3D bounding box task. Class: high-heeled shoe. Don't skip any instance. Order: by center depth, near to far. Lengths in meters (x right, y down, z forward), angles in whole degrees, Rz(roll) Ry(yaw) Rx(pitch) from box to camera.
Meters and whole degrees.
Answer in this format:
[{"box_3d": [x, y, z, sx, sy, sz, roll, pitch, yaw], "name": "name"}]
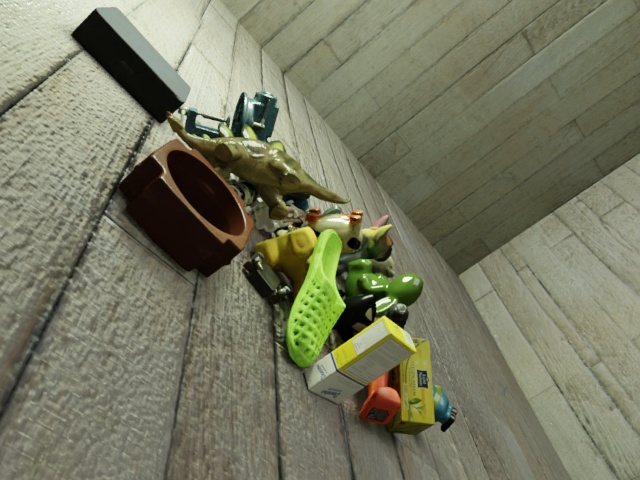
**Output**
[{"box_3d": [0.100, 0.175, 1.138, 0.248, 0.145, 0.086, 26, 31, -55], "name": "high-heeled shoe"}]

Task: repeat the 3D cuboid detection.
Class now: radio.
[{"box_3d": [-0.370, -0.356, 1.089, 0.229, 0.073, 0.131, 48, 15, -23], "name": "radio"}]

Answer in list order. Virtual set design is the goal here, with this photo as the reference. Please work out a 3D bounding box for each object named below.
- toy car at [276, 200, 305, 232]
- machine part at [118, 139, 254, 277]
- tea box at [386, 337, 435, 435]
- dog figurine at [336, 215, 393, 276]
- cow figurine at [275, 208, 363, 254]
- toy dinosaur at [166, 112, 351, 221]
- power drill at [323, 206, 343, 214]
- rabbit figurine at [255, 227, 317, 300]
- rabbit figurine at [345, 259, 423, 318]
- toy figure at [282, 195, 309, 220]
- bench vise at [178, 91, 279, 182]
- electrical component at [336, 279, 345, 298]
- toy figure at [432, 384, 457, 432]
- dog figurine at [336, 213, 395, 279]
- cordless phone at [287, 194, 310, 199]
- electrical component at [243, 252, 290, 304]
[{"box_3d": [-0.081, -0.060, 1.312, 0.089, 0.053, 0.202, 59, 15, 10], "name": "toy car"}, {"box_3d": [-0.208, -0.052, 0.861, 0.201, 0.087, 0.201, 50, 16, -16], "name": "machine part"}, {"box_3d": [0.175, 0.288, 1.066, 0.068, 0.098, 0.170, 8, 59, -10], "name": "tea box"}, {"box_3d": [0.069, 0.001, 1.303, 0.191, 0.219, 0.108, 50, 12, -14], "name": "dog figurine"}, {"box_3d": [-0.002, -0.004, 1.189, 0.085, 0.195, 0.127, -72, 162, -75], "name": "cow figurine"}, {"box_3d": [-0.100, -0.142, 1.092, 0.471, 0.105, 0.199, 27, 27, -31], "name": "toy dinosaur"}, {"box_3d": [0.063, -0.011, 1.573, 0.231, 0.086, 0.207, 41, 15, -35], "name": "power drill"}, {"box_3d": [-0.042, 0.067, 1.086, 0.162, 0.122, 0.173, 8, 60, -82], "name": "rabbit figurine"}, {"box_3d": [0.143, 0.118, 1.205, 0.121, 0.170, 0.159, 53, 43, -35], "name": "rabbit figurine"}, {"box_3d": [-0.043, -0.080, 1.447, 0.154, 0.064, 0.058, 54, -12, -1], "name": "toy figure"}, {"box_3d": [-0.199, -0.235, 1.196, 0.240, 0.223, 0.129, 12, 28, -21], "name": "bench vise"}, {"box_3d": [0.003, 0.090, 1.233, 0.119, 0.048, 0.074, 59, 16, 17], "name": "electrical component"}, {"box_3d": [0.215, 0.334, 1.165, 0.180, 0.089, 0.082, 32, 12, 4], "name": "toy figure"}, {"box_3d": [0.099, 0.019, 1.389, 0.121, 0.172, 0.190, -52, 124, -37], "name": "dog figurine"}, {"box_3d": [-0.101, -0.175, 1.382, 0.184, 0.089, 0.147, 16, 39, -50], "name": "cordless phone"}, {"box_3d": [-0.095, 0.072, 0.987, 0.102, 0.045, 0.078, 54, 17, 3], "name": "electrical component"}]
